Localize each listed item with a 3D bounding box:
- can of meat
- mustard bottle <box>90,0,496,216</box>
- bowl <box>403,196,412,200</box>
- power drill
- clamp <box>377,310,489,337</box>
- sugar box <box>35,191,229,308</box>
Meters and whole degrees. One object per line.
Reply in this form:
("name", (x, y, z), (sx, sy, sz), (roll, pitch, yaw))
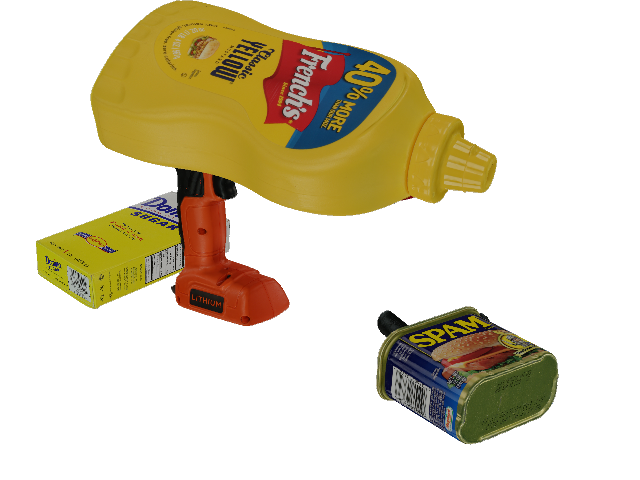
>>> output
("can of meat", (0.105, 0.095, 0.754), (0.101, 0.057, 0.084), (-14, 27, -35))
("mustard bottle", (-0.008, -0.059, 0.515), (0.192, 0.058, 0.096), (19, 49, 20))
("bowl", (0.072, -0.087, 1.177), (0.162, 0.055, 0.162), (4, 27, -2))
("power drill", (-0.073, -0.029, 0.867), (0.057, 0.188, 0.185), (-20, 22, -40))
("clamp", (0.134, 0.121, 1.081), (0.120, 0.039, 0.171), (-8, 34, -9))
("sugar box", (-0.186, 0.005, 1.076), (0.093, 0.048, 0.175), (27, 38, 34))
